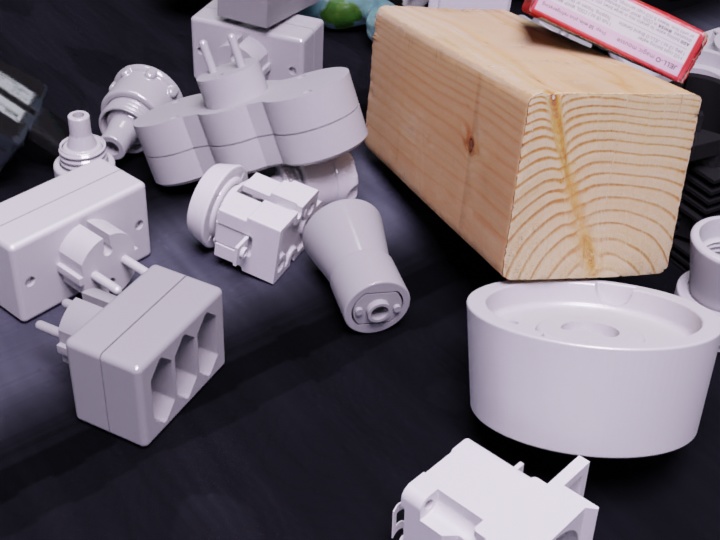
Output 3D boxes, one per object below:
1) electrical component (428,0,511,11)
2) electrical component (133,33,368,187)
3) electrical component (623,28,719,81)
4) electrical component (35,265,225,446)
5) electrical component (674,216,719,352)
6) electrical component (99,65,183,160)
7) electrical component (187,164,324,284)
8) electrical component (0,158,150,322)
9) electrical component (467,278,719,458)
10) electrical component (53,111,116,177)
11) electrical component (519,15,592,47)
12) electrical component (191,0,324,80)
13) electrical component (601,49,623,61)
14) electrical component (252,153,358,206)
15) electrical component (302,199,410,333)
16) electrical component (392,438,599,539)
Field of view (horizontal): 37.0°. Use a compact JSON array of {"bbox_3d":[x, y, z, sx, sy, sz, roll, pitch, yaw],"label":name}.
[{"bbox_3d":[0.080,-0.205,0.772,0.056,0.108,0.108,8,37,2],"label":"electrical component"},{"bbox_3d":[-0.069,-0.096,0.605,0.138,0.073,0.052,-6,26,27],"label":"electrical component"},{"bbox_3d":[0.261,-0.087,0.668,0.105,0.060,0.186,-22,44,-30],"label":"electrical component"},{"bbox_3d":[-0.112,0.032,0.492,0.077,0.047,0.065,19,40,20],"label":"electrical component"},{"bbox_3d":[0.183,0.007,0.540,0.045,0.055,0.045,2,37,-2],"label":"electrical component"},{"bbox_3d":[-0.139,-0.092,0.659,0.048,0.048,0.062,11,45,11],"label":"electrical component"},{"bbox_3d":[-0.059,-0.028,0.578,0.055,0.048,0.066,23,41,13],"label":"electrical component"},{"bbox_3d":[-0.139,-0.009,0.545,0.076,0.047,0.083,29,44,30],"label":"electrical component"},{"bbox_3d":[0.099,0.046,0.470,0.108,0.060,0.108,2,14,-1],"label":"electrical component"},{"bbox_3d":[-0.153,-0.059,0.598,0.035,0.061,0.035,2,37,-2],"label":"electrical component"},{"bbox_3d":[0.128,-0.143,0.741,0.066,0.048,0.055,33,43,-4],"label":"electrical component"},{"bbox_3d":[-0.077,-0.141,0.725,0.083,0.047,0.075,15,39,15],"label":"electrical component"},{"bbox_3d":[0.195,-0.180,0.801,0.045,0.045,0.055,-7,38,-13],"label":"electrical component"},{"bbox_3d":[-0.034,-0.050,0.618,0.061,0.035,0.035,-12,39,-15],"label":"electrical component"},{"bbox_3d":[0.000,0.000,0.549,0.044,0.044,0.065,-9,43,-16],"label":"electrical component"},{"bbox_3d":[0.051,0.102,0.416,0.064,0.042,0.081,28,43,34],"label":"electrical component"}]
